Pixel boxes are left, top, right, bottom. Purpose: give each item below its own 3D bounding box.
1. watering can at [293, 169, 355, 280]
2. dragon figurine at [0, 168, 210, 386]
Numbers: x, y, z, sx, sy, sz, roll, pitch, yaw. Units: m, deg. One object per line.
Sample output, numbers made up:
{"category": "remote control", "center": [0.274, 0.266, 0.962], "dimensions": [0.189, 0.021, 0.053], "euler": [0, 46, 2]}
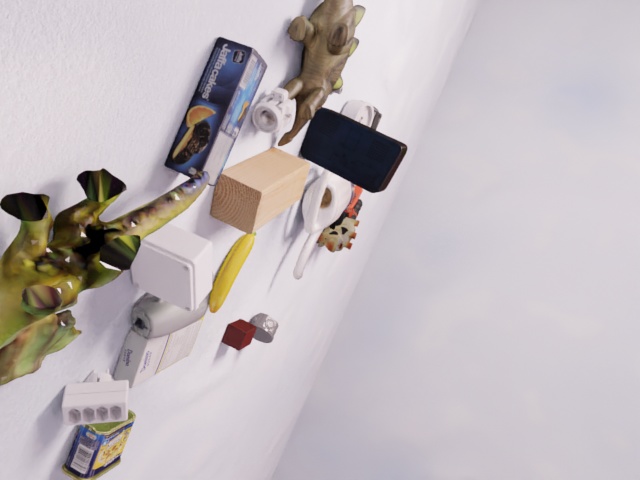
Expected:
{"category": "watering can", "center": [0.004, -0.072, 1.435], "dimensions": [0.227, 0.104, 0.341], "euler": [-42, 152, -63]}
{"category": "dragon figurine", "center": [-0.285, 0.054, 0.580], "dimensions": [0.238, 0.122, 0.416], "euler": [-50, 173, 30]}
